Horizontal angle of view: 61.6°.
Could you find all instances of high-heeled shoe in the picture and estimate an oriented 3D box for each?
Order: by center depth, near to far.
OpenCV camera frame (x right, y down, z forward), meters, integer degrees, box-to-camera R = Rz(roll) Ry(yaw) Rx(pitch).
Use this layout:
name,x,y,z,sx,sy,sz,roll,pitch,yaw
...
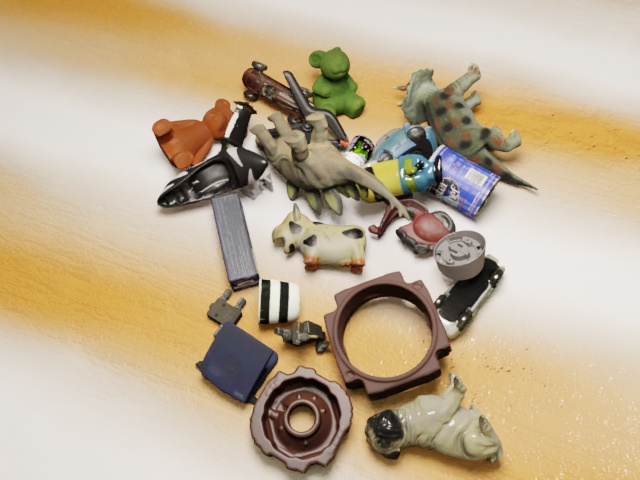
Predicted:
name,x,y,z,sx,sy,sz,roll,pitch,yaw
high-heeled shoe,-0.227,-0.120,1.100,0.145,0.249,0.086,-40,112,-41

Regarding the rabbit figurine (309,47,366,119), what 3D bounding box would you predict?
name,x,y,z,sx,sy,sz,roll,pitch,yaw
rabbit figurine,0.039,-0.377,1.241,0.121,0.170,0.159,-11,63,-7

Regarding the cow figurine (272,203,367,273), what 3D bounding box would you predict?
name,x,y,z,sx,sy,sz,roll,pitch,yaw
cow figurine,-0.002,-0.003,1.091,0.195,0.085,0.127,4,68,4

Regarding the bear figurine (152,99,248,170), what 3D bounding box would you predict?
name,x,y,z,sx,sy,sz,roll,pitch,yaw
bear figurine,-0.259,-0.239,1.195,0.196,0.132,0.120,-31,96,-12

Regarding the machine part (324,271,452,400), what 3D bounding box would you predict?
name,x,y,z,sx,sy,sz,roll,pitch,yaw
machine part,0.120,0.171,0.975,0.201,0.087,0.201,-20,65,3

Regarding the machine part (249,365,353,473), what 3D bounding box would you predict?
name,x,y,z,sx,sy,sz,roll,pitch,yaw
machine part,-0.032,0.312,0.937,0.179,0.056,0.179,0,62,1

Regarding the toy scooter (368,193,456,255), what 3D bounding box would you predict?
name,x,y,z,sx,sy,sz,roll,pitch,yaw
toy scooter,0.180,-0.031,1.112,0.135,0.075,0.184,-38,65,-19

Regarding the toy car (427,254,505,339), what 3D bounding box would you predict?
name,x,y,z,sx,sy,sz,roll,pitch,yaw
toy car,0.287,0.104,1.052,0.074,0.056,0.202,34,65,23

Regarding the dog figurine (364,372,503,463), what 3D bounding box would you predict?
name,x,y,z,sx,sy,sz,roll,pitch,yaw
dog figurine,0.192,0.338,0.914,0.190,0.121,0.172,-34,68,1

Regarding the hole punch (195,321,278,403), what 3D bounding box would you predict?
name,x,y,z,sx,sy,sz,roll,pitch,yaw
hole punch,-0.148,0.219,0.969,0.142,0.092,0.116,31,69,11

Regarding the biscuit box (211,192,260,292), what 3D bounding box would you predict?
name,x,y,z,sx,sy,sz,roll,pitch,yaw
biscuit box,-0.172,0.000,1.100,0.063,0.059,0.203,-14,63,-6

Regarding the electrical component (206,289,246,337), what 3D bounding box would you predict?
name,x,y,z,sx,sy,sz,roll,pitch,yaw
electrical component,-0.188,0.143,1.044,0.063,0.021,0.094,27,66,14

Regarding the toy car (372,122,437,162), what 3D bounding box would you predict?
name,x,y,z,sx,sy,sz,roll,pitch,yaw
toy car,0.174,-0.194,1.193,0.162,0.109,0.103,-35,44,-5

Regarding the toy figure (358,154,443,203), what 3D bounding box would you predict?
name,x,y,z,sx,sy,sz,roll,pitch,yaw
toy figure,0.159,-0.126,1.093,0.180,0.082,0.089,-5,43,18

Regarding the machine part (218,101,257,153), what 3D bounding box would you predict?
name,x,y,z,sx,sy,sz,roll,pitch,yaw
machine part,-0.183,-0.238,1.200,0.039,0.084,0.138,14,88,40

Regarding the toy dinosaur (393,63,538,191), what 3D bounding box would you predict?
name,x,y,z,sx,sy,sz,roll,pitch,yaw
toy dinosaur,0.313,-0.251,1.214,0.192,0.131,0.405,-26,69,1

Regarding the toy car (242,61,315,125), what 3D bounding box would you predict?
name,x,y,z,sx,sy,sz,roll,pitch,yaw
toy car,-0.102,-0.343,1.264,0.202,0.089,0.053,35,28,16

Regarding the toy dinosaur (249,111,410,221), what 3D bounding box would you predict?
name,x,y,z,sx,sy,sz,roll,pitch,yaw
toy dinosaur,-0.006,-0.150,1.083,0.105,0.198,0.472,-38,36,-19

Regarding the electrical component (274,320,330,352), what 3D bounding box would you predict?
name,x,y,z,sx,sy,sz,roll,pitch,yaw
electrical component,-0.028,0.179,0.989,0.078,0.102,0.045,-21,59,18
